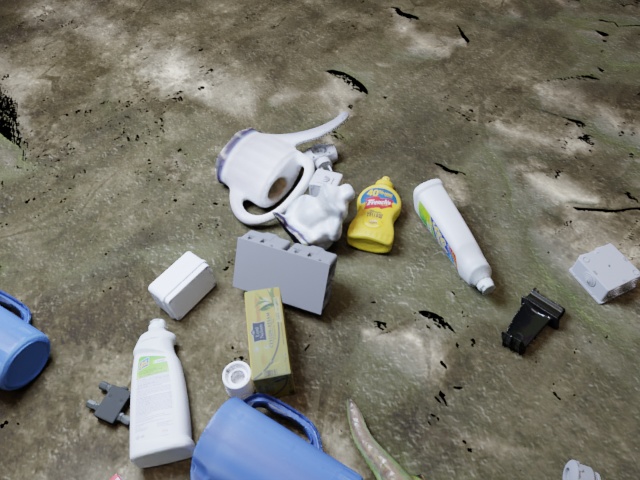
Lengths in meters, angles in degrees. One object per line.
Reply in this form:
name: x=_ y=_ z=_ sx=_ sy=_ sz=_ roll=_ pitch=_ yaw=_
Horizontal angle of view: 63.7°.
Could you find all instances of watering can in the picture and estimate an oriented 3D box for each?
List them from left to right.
watering can: x=-0.099 y=-0.192 z=1.189 sx=0.226 sy=0.102 sz=0.351 roll=29 pitch=74 yaw=23

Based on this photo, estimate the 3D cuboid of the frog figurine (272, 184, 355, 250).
frog figurine: x=0.003 y=-0.054 z=1.074 sx=0.160 sy=0.120 sz=0.139 roll=-39 pitch=41 yaw=-11

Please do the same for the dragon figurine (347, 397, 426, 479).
dragon figurine: x=0.122 y=0.367 z=0.678 sx=0.123 sy=0.237 sz=0.418 roll=-27 pitch=57 yaw=-10
